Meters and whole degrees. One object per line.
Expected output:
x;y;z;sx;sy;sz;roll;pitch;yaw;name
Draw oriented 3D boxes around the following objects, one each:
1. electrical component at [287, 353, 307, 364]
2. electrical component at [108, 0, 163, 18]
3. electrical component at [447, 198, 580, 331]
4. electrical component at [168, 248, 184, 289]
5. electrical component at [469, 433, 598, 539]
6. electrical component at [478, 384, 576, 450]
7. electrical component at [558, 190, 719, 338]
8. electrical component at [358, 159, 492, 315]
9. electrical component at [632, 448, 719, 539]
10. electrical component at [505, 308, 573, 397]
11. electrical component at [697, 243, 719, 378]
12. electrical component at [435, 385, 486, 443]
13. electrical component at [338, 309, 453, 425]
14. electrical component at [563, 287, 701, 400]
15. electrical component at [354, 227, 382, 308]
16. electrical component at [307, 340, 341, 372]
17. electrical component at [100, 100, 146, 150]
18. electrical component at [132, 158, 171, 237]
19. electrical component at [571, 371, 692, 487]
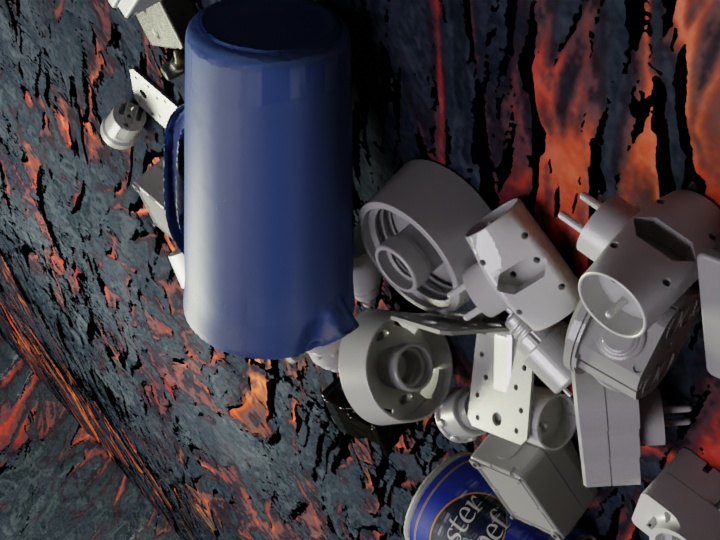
-0.079;0.055;1.091;0.078;0.058;0.057;50;159;1;electrical component
-0.142;-0.233;0.759;0.057;0.078;0.113;57;155;-7;electrical component
0.094;0.005;0.705;0.079;0.043;0.077;-34;97;25;electrical component
-0.133;-0.013;1.042;0.099;0.099;0.064;-6;114;62;electrical component
0.146;0.167;0.867;0.062;0.061;0.096;13;144;54;electrical component
0.124;0.107;0.831;0.081;0.043;0.043;14;138;53;electrical component
0.144;-0.014;0.579;0.079;0.077;0.043;39;154;24;electrical component
0.045;-0.017;0.766;0.108;0.060;0.108;39;154;24;electrical component
0.234;0.175;0.723;0.089;0.056;0.050;37;153;27;electrical component
0.128;0.050;0.745;0.078;0.040;0.040;46;156;10;electrical component
0.222;0.024;0.534;0.100;0.048;0.099;27;147;42;electrical component
0.095;0.117;0.896;0.048;0.048;0.062;52;149;-3;electrical component
0.028;0.081;0.899;0.064;0.099;0.099;-7;120;55;electrical component
0.157;0.032;0.622;0.051;0.080;0.080;30;150;27;electrical component
0.000;0.000;0.894;0.040;0.040;0.078;29;149;39;electrical component
-0.029;0.077;1.054;0.048;0.048;0.062;33;158;33;electrical component
-0.241;-0.149;1.100;0.040;0.040;0.046;52;151;-4;electrical component
-0.177;-0.065;1.091;0.062;0.061;0.096;39;162;24;electrical component
0.180;0.097;0.707;0.074;0.052;0.138;-6;145;11;electrical component
